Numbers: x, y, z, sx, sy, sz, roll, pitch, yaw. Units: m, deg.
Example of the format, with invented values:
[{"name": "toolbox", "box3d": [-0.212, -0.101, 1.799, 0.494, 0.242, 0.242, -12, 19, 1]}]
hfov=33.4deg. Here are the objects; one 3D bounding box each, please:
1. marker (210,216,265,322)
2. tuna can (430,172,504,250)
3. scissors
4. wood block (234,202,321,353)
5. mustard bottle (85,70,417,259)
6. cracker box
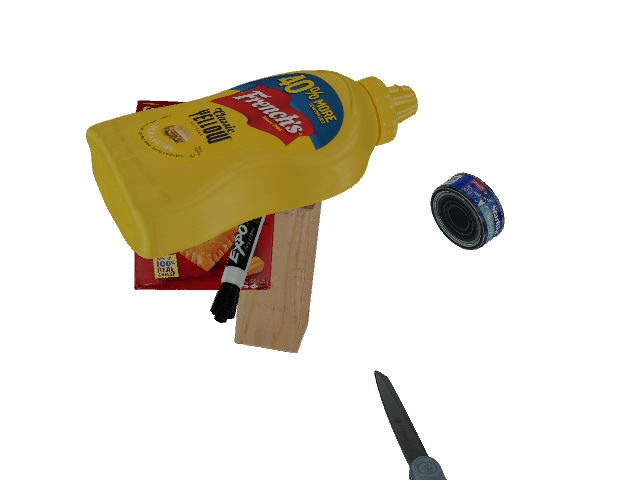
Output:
[{"name": "marker", "box3d": [-0.059, 0.007, 0.816, 0.020, 0.121, 0.020, 13, -27, 6]}, {"name": "tuna can", "box3d": [0.167, -0.032, 1.222, 0.033, 0.086, 0.086, -34, 17, -28]}, {"name": "scissors", "box3d": [0.081, 0.143, 0.620, 0.096, 0.016, 0.201, 5, 32, -1]}, {"name": "wood block", "box3d": [-0.057, 0.033, 1.427, 0.090, 0.206, 0.090, 9, 23, 5]}, {"name": "mustard bottle", "box3d": [-0.030, -0.055, 0.616, 0.191, 0.058, 0.096, -19, 42, -19]}, {"name": "cracker box", "box3d": [-0.134, -0.049, 1.240, 0.164, 0.214, 0.072, 1, 22, -7]}]
